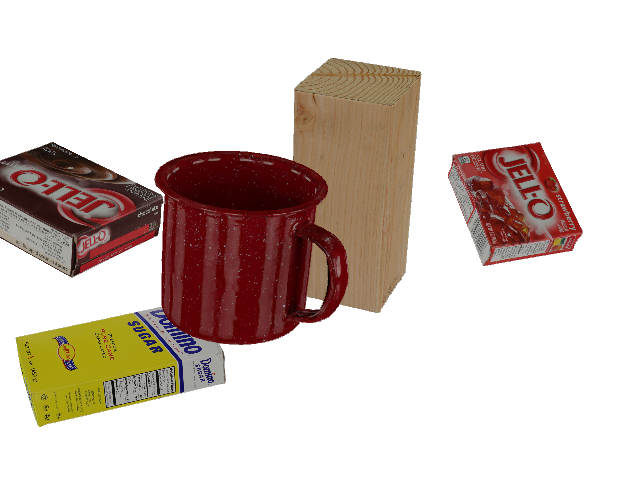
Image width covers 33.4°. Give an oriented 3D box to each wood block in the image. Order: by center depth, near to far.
[{"bbox_3d":[0.031,-0.050,0.977,0.091,0.206,0.090,12,31,18],"label":"wood block"}]

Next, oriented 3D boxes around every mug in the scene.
[{"bbox_3d":[-0.035,0.008,0.582,0.117,0.081,0.093,19,27,27],"label":"mug"}]

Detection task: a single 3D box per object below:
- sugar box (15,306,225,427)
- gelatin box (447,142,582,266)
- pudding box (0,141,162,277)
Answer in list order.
[{"bbox_3d":[-0.185,0.110,0.990,0.176,0.048,0.093,-14,35,-18],"label":"sugar box"},{"bbox_3d":[0.144,-0.029,0.801,0.073,0.089,0.030,-9,-32,-13],"label":"gelatin box"},{"bbox_3d":[-0.183,-0.024,0.752,0.114,0.039,0.089,23,30,25],"label":"pudding box"}]
